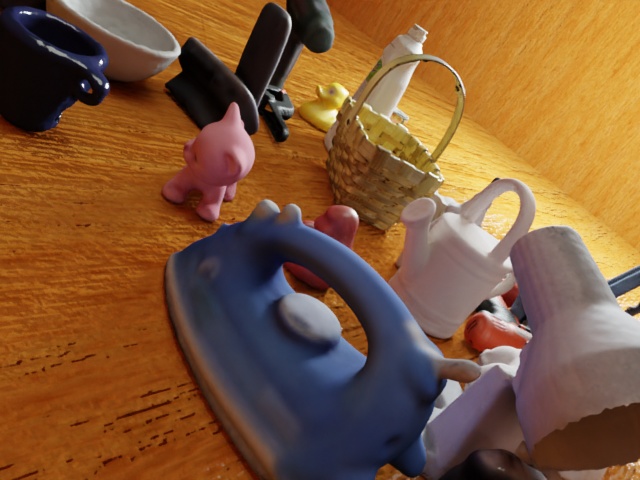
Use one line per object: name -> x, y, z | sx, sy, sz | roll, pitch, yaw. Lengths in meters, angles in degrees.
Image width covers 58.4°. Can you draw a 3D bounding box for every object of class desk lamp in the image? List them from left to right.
desk lamp -> 0.155, 0.105, 0.445 | 0.118, 0.213, 0.203 | 21, 27, -29

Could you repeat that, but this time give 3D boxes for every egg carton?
egg carton -> 0.213, 0.175, 0.568 | 0.150, 0.069, 0.107 | 41, 24, 12

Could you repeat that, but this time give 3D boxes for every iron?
iron -> -0.014, 0.053, 0.407 | 0.257, 0.141, 0.119 | 46, 26, 23

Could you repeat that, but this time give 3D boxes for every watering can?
watering can -> 0.165, 0.011, 0.655 | 0.173, 0.194, 0.100 | 11, 33, -43

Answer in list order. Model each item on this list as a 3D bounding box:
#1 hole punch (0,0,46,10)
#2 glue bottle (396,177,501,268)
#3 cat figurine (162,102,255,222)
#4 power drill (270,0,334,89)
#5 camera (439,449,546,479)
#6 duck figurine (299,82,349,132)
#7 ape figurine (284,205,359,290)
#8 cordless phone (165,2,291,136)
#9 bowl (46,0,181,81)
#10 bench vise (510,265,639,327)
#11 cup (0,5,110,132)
hole punch -> -0.365, -0.334, 0.722 | 0.101, 0.091, 0.108 | 29, 25, -14
glue bottle -> 0.176, -0.012, 0.737 | 0.078, 0.173, 0.037 | 37, 24, 4
cat figurine -> -0.100, -0.086, 0.579 | 0.067, 0.117, 0.128 | 31, 24, -11
power drill -> -0.059, -0.376, 1.058 | 0.076, 0.208, 0.229 | 16, 30, -37
camera -> 0.096, 0.187, 0.356 | 0.137, 0.100, 0.143 | 31, 24, -11
duck figurine -> 0.022, -0.256, 1.094 | 0.105, 0.086, 0.077 | 22, 27, -28
ape figurine -> 0.005, 0.002, 0.588 | 0.076, 0.092, 0.078 | 31, 24, -10
cordless phone -> -0.115, -0.247, 0.775 | 0.147, 0.185, 0.094 | 45, 26, 21
bowl -> -0.265, -0.249, 0.717 | 0.168, 0.074, 0.167 | 29, 25, -14
bench vise -> 0.361, 0.086, 0.743 | 0.207, 0.219, 0.122 | 39, 24, 8
cup -> -0.243, -0.139, 0.519 | 0.117, 0.095, 0.092 | 42, 25, 14
